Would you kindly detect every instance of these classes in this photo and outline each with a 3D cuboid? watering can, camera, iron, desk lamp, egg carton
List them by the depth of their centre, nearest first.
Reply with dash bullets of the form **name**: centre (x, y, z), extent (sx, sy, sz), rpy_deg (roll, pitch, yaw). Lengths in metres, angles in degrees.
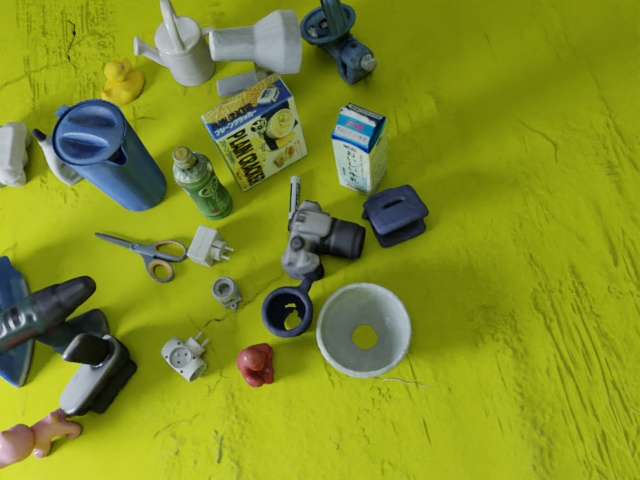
- **iron**: centre (-0.617, 0.145, 1.058), extent (0.118, 0.141, 0.258), rpy_deg (-24, 70, -3)
- **camera**: centre (0.010, 0.004, 1.068), extent (0.136, 0.101, 0.143), rpy_deg (12, 72, 10)
- **desk lamp**: centre (-0.128, -0.354, 1.150), extent (0.203, 0.214, 0.118), rpy_deg (-14, 69, 1)
- **watering can**: centre (-0.300, -0.416, 1.200), extent (0.173, 0.194, 0.100), rpy_deg (-35, 70, -7)
- **egg carton**: centre (-0.675, -0.180, 1.219), extent (0.107, 0.069, 0.150), rpy_deg (-7, 70, 3)

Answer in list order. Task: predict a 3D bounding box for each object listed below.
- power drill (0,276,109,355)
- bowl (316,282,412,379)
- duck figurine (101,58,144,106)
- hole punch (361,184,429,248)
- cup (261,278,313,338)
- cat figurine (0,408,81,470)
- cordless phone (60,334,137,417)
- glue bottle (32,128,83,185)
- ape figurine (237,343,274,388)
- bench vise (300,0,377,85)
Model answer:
- **power drill**: centre (-0.462, 0.143, 1.007), extent (0.229, 0.208, 0.075), rpy_deg (-26, 70, -4)
- **bowl**: centre (0.078, 0.164, 1.017), extent (0.167, 0.075, 0.167), rpy_deg (-2, 70, 5)
- **duck figurine**: centre (-0.441, -0.351, 1.248), extent (0.077, 0.086, 0.105), rpy_deg (37, 78, 17)
- **hole punch**: centre (0.139, -0.053, 1.081), extent (0.108, 0.091, 0.101), rpy_deg (-24, 70, -3)
- **cup**: centre (-0.046, 0.126, 1.032), extent (0.091, 0.095, 0.118), rpy_deg (30, 76, 15)
- **cat figurine**: centre (-0.499, 0.338, 0.989), extent (0.128, 0.118, 0.067), rpy_deg (-35, 70, -7)
- **cordless phone**: centre (-0.411, 0.226, 0.985), extent (0.094, 0.185, 0.148), rpy_deg (27, 75, 15)
- **glue bottle**: centre (-0.521, -0.175, 1.146), extent (0.078, 0.173, 0.037), rpy_deg (-42, 71, -9)
- **ape figurine**: centre (-0.114, 0.215, 1.009), extent (0.076, 0.092, 0.078), rpy_deg (30, 76, 15)
- **bench vise**: centre (0.044, -0.438, 1.160), extent (0.207, 0.220, 0.121), rpy_deg (30, 76, 15)
